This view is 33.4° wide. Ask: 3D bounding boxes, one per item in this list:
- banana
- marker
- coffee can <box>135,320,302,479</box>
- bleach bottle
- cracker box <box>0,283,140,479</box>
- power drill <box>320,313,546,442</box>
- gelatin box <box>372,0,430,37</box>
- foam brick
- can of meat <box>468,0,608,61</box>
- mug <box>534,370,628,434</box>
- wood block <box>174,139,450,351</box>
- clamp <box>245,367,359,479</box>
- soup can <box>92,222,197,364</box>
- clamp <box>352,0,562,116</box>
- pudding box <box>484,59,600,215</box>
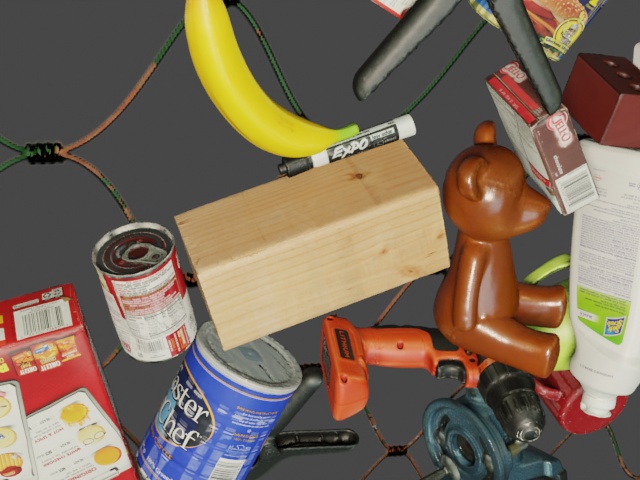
[{"bbox_3d":[-0.051,-0.119,0.832,0.069,0.037,0.197,-53,130,-4],"label":"banana"},{"bbox_3d":[0.022,-0.078,0.899,0.121,0.020,0.020,-20,129,-8],"label":"marker"},{"bbox_3d":[-0.092,0.157,0.964,0.102,0.103,0.140,16,112,-31],"label":"coffee can"},{"bbox_3d":[0.269,0.038,0.981,0.067,0.103,0.251,-4,107,-39],"label":"bleach bottle"},{"bbox_3d":[-0.261,0.152,0.920,0.164,0.072,0.214,-16,130,-9],"label":"cracker box"},{"bbox_3d":[0.100,0.122,0.984,0.187,0.184,0.057,-1,121,-10],"label":"power drill"},{"bbox_3d":[0.070,-0.209,0.817,0.089,0.030,0.073,25,111,-34],"label":"gelatin box"},{"bbox_3d":[0.254,-0.121,0.925,0.052,0.078,0.051,2,125,-23],"label":"foam brick"},{"bbox_3d":[0.178,-0.201,0.850,0.102,0.057,0.084,23,116,-33],"label":"can of meat"},{"bbox_3d":[0.261,0.148,1.122,0.117,0.081,0.093,11,119,-29],"label":"mug"},{"bbox_3d":[-0.006,0.001,0.900,0.206,0.091,0.090,-20,129,-7],"label":"wood block"},{"bbox_3d":[-0.045,0.203,1.065,0.171,0.039,0.120,-31,122,9],"label":"clamp"},{"bbox_3d":[-0.144,0.045,0.890,0.068,0.068,0.102,-17,129,-10],"label":"soup can"},{"bbox_3d":[0.106,-0.190,0.792,0.164,0.036,0.210,-3,116,-4],"label":"clamp"},{"bbox_3d":[0.190,-0.088,0.916,0.039,0.090,0.113,-29,131,2],"label":"pudding box"}]
